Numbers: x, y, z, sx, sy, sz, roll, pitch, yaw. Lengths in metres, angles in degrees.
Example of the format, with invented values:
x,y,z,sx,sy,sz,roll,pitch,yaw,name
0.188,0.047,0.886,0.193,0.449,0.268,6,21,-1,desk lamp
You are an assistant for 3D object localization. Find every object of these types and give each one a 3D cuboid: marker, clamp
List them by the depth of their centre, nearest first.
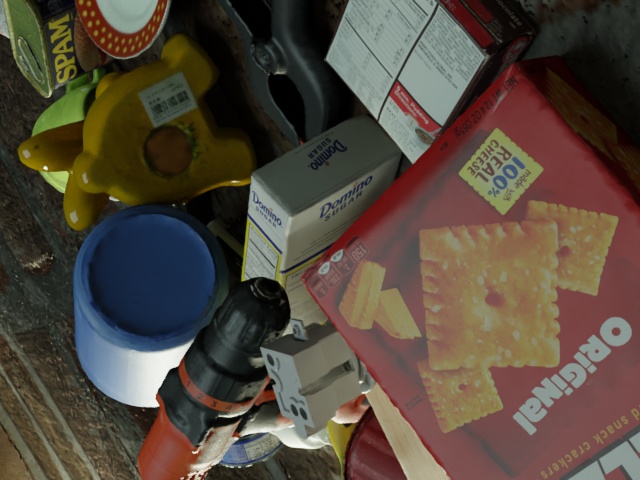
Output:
x,y,z,sx,sy,sz,roll,pitch,yaw,name
-0.031,-0.130,0.675,0.120,0.039,0.171,29,143,46,clamp
-0.055,0.023,0.908,0.121,0.020,0.020,41,150,31,marker

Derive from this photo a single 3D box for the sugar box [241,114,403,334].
x,y,z,sx,sy,sz,roll,pitch,yaw,name
-0.005,0.001,0.712,0.048,0.093,0.176,46,151,24,sugar box

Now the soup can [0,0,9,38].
x,y,z,sx,sy,sz,roll,pitch,yaw,name
-0.254,-0.205,0.948,0.102,0.068,0.068,30,143,43,soup can

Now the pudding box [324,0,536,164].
x,y,z,sx,sy,sz,roll,pitch,yaw,name
0.053,-0.102,0.560,0.090,0.039,0.114,52,152,13,pudding box

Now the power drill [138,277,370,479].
x,y,z,sx,sy,sz,roll,pitch,yaw,name
-0.020,0.084,0.711,0.057,0.187,0.185,53,129,27,power drill

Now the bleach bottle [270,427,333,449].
x,y,z,sx,sy,sz,roll,pitch,yaw,name
-0.065,0.122,0.990,0.251,0.068,0.102,22,137,47,bleach bottle

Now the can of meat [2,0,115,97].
x,y,z,sx,sy,sz,roll,pitch,yaw,name
-0.205,-0.179,0.872,0.057,0.083,0.102,44,151,24,can of meat

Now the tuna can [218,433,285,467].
x,y,z,sx,sy,sz,roll,pitch,yaw,name
-0.074,0.179,1.039,0.086,0.086,0.034,25,138,48,tuna can

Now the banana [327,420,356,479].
x,y,z,sx,sy,sz,roll,pitch,yaw,name
0.002,0.094,0.848,0.069,0.037,0.198,-85,-25,-78,banana

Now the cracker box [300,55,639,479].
x,y,z,sx,sy,sz,roll,pitch,yaw,name
0.112,0.047,0.504,0.164,0.072,0.214,-45,76,31,cracker box

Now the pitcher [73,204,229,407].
x,y,z,sx,sy,sz,roll,pitch,yaw,name
-0.125,0.061,0.848,0.243,0.149,0.145,122,144,-73,pitcher

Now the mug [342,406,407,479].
x,y,z,sx,sy,sz,roll,pitch,yaw,name
0.068,0.168,0.749,0.082,0.117,0.093,22,139,43,mug

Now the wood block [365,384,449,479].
x,y,z,sx,sy,sz,roll,pitch,yaw,name
0.107,0.127,0.661,0.091,0.090,0.206,-4,116,60,wood block
